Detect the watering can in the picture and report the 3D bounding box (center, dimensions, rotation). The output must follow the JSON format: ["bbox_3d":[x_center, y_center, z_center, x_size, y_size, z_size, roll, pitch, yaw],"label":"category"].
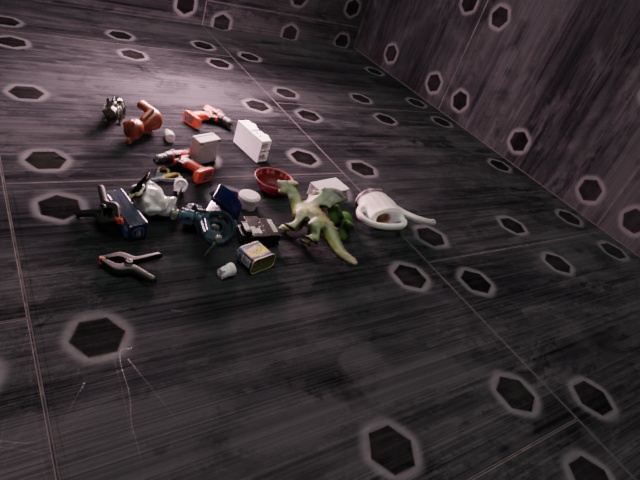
[{"bbox_3d":[0.287,-0.114,2.093,0.348,0.102,0.229,-1,39,-28],"label":"watering can"}]

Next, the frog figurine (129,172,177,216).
[{"bbox_3d":[-0.543,-0.123,1.703,0.157,0.122,0.140,45,10,-32],"label":"frog figurine"}]

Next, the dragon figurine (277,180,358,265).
[{"bbox_3d":[0.005,-0.091,1.806,0.412,0.120,0.246,29,69,16],"label":"dragon figurine"}]
